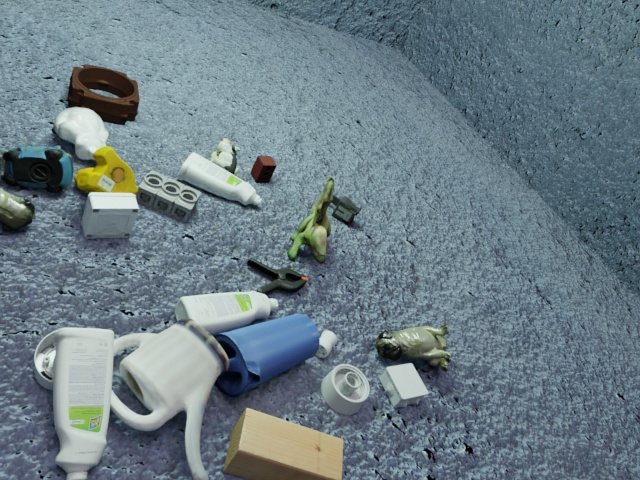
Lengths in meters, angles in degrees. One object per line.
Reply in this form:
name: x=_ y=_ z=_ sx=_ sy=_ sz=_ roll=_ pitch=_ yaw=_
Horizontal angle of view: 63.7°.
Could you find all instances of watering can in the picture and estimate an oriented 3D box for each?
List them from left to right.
watering can: x=-0.263 y=0.278 z=0.972 sx=0.351 sy=0.101 sz=0.228 roll=33 pitch=48 yaw=26

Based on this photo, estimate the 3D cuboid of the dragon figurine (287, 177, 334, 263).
dragon figurine: x=0.005 y=-0.077 z=1.521 sx=0.122 sy=0.237 sz=0.420 roll=19 pitch=38 yaw=-9

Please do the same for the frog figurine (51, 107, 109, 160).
frog figurine: x=-0.648 y=-0.290 z=1.414 sx=0.136 sy=0.121 sz=0.162 roll=18 pitch=20 yaw=-51
